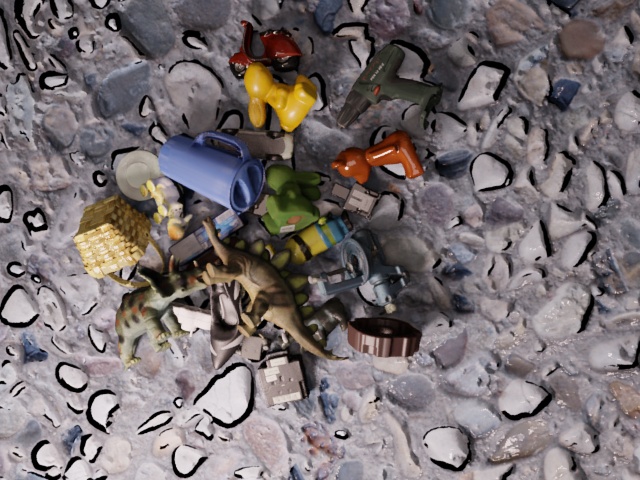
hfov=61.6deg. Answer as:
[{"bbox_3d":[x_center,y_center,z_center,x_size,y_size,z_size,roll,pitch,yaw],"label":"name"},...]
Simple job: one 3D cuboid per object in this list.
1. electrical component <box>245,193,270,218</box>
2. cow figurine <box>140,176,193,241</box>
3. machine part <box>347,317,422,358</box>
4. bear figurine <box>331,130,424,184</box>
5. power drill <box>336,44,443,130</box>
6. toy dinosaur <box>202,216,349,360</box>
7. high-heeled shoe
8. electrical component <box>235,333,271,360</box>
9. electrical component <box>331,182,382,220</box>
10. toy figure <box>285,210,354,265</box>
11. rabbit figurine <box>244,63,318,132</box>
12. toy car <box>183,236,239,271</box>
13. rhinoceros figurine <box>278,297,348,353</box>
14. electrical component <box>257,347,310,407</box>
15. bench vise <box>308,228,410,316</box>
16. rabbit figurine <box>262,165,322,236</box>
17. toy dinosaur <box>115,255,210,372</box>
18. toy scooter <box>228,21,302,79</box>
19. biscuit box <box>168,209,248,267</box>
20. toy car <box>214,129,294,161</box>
[{"bbox_3d":[-0.145,-0.087,1.360,0.094,0.021,0.063,11,95,2],"label":"electrical component"},{"bbox_3d":[-0.369,-0.082,1.346,0.068,0.098,0.167,-27,90,45],"label":"cow figurine"},{"bbox_3d":[0.151,0.233,1.288,0.179,0.179,0.056,6,96,3],"label":"machine part"},{"bbox_3d":[0.135,-0.180,1.288,0.196,0.120,0.132,-25,96,7],"label":"bear figurine"},{"bbox_3d":[0.174,-0.336,1.282,0.207,0.086,0.232,28,91,23],"label":"power drill"},{"bbox_3d":[-0.114,0.130,1.252,0.198,0.105,0.471,-38,96,-28],"label":"toy dinosaur"},{"bbox_3d":[-0.240,0.185,1.302,0.086,0.145,0.248,4,72,18],"label":"high-heeled shoe"},{"bbox_3d":[-0.178,0.268,1.377,0.102,0.045,0.078,13,94,3],"label":"electrical component"},{"bbox_3d":[0.086,-0.106,1.332,0.119,0.048,0.074,28,95,0],"label":"electrical component"},{"bbox_3d":[-0.005,-0.007,1.323,0.180,0.089,0.082,-28,84,7],"label":"toy figure"},{"bbox_3d":[-0.110,-0.349,1.288,0.173,0.122,0.162,31,125,-23],"label":"rabbit figurine"},{"bbox_3d":[-0.279,0.057,1.335,0.202,0.089,0.053,-34,96,15],"label":"toy car"},{"bbox_3d":[-0.016,0.219,1.349,0.190,0.073,0.112,-34,93,5],"label":"rhinoceros figurine"},{"bbox_3d":[-0.094,0.347,1.372,0.115,0.058,0.134,-12,93,2],"label":"electrical component"},{"bbox_3d":[0.088,0.089,1.289,0.240,0.129,0.223,-13,85,-27],"label":"bench vise"},{"bbox_3d":[-0.073,-0.119,1.302,0.159,0.121,0.170,-13,64,-10],"label":"rabbit figurine"},{"bbox_3d":[-0.431,0.183,1.312,0.405,0.131,0.192,-34,75,33],"label":"toy dinosaur"},{"bbox_3d":[-0.138,-0.472,1.307,0.184,0.075,0.135,-6,93,9],"label":"toy scooter"},{"bbox_3d":[-0.279,-0.011,1.354,0.203,0.063,0.059,-32,91,5],"label":"biscuit box"},{"bbox_3d":[-0.165,-0.237,1.334,0.202,0.056,0.073,4,101,5],"label":"toy car"}]
